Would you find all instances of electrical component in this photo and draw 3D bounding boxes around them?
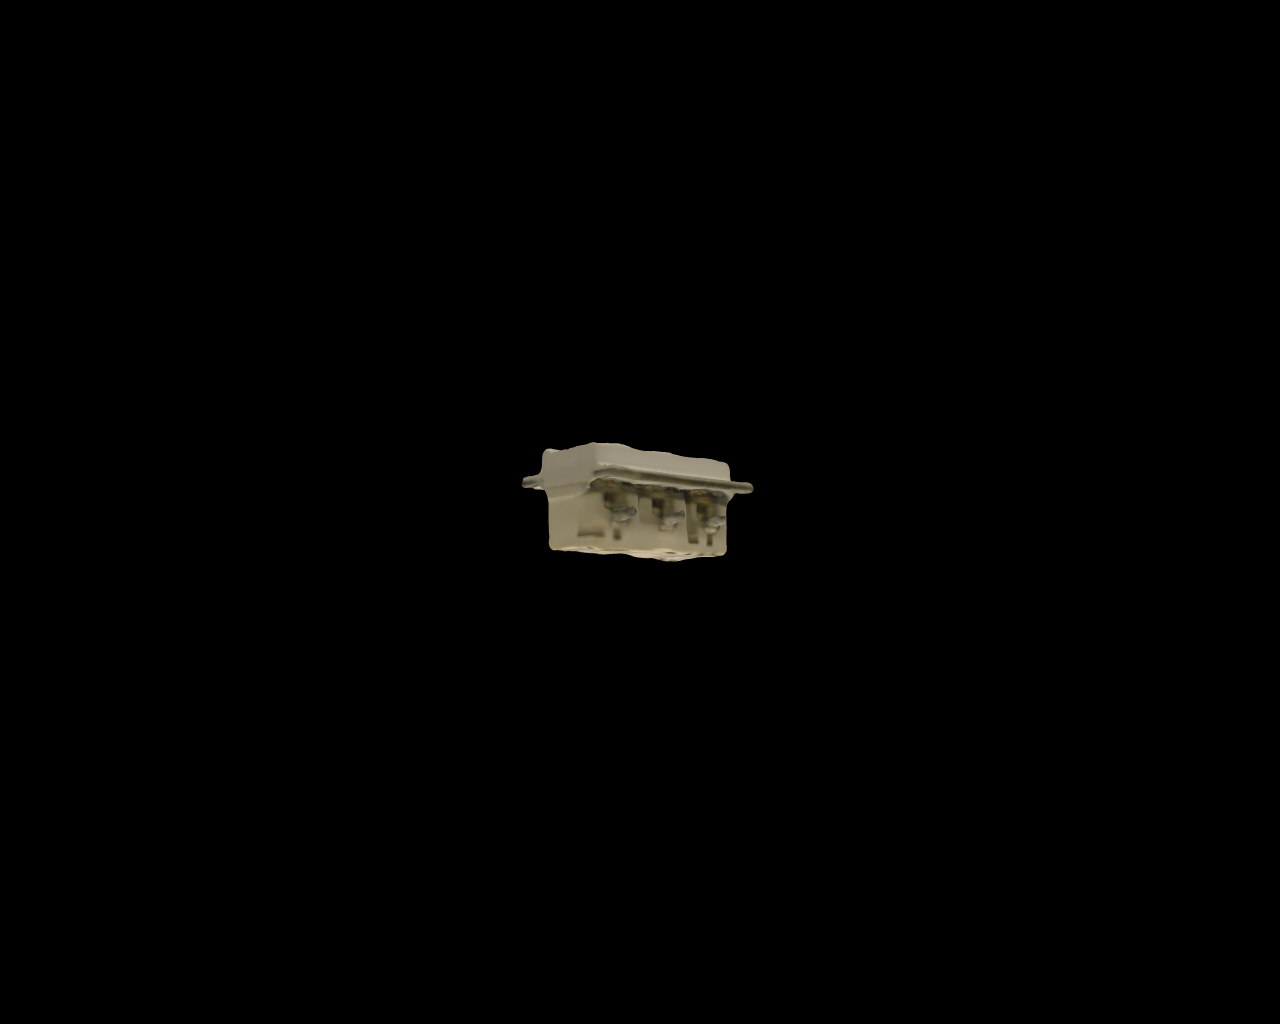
[{"bbox_3d":[0.001,-0.003,0.650,0.078,0.063,0.121,-6,-9,43],"label":"electrical component"}]
